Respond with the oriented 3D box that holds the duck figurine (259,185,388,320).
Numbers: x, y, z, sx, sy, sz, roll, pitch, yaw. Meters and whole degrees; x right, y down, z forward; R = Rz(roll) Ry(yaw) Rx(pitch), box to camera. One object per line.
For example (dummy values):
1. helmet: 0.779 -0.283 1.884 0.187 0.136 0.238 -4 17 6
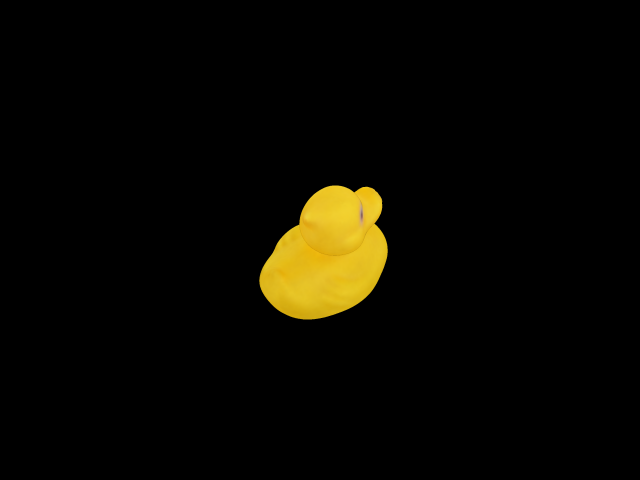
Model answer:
1. duck figurine: 0.004 0.001 0.400 0.105 0.086 0.077 -33 61 -20
